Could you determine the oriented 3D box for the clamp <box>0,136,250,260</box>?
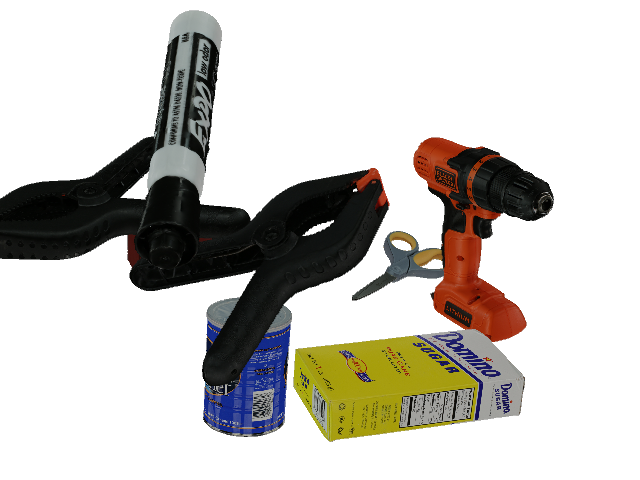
[{"bbox_3d":[-0.171,-0.021,0.836,0.209,0.036,0.165,-21,38,-35],"label":"clamp"}]

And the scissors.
[{"bbox_3d":[0.078,0.027,1.262,0.201,0.016,0.096,-10,40,-44],"label":"scissors"}]

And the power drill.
[{"bbox_3d":[0.162,0.001,1.048,0.057,0.188,0.185,-16,26,-24],"label":"power drill"}]

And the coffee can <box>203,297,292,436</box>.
[{"bbox_3d":[-0.089,0.152,1.296,0.103,0.140,0.103,4,17,-1],"label":"coffee can"}]

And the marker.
[{"bbox_3d":[-0.045,-0.036,0.347,0.020,0.020,0.121,0,43,-1],"label":"marker"}]

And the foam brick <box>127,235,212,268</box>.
[{"bbox_3d":[-0.154,0.000,1.085,0.078,0.051,0.053,-7,22,-22],"label":"foam brick"}]

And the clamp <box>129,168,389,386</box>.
[{"bbox_3d":[-0.026,0.017,0.658,0.171,0.120,0.039,-29,-40,-4],"label":"clamp"}]

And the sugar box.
[{"bbox_3d":[0.074,0.120,0.910,0.176,0.048,0.093,-7,26,-18],"label":"sugar box"}]
